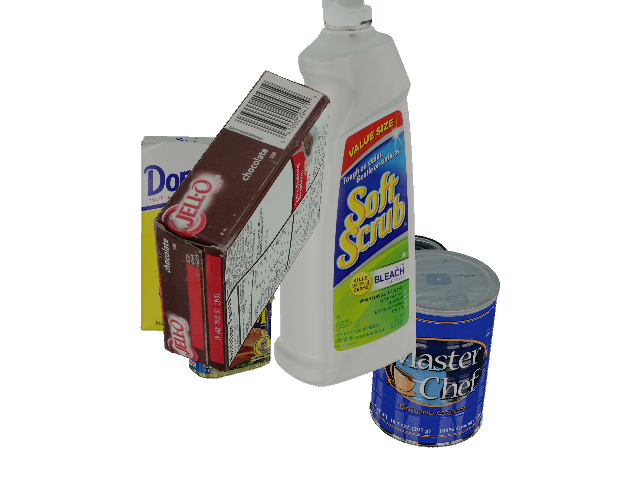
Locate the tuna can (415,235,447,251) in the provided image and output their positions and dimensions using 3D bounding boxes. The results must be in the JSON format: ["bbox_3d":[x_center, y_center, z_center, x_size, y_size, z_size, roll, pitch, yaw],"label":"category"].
[{"bbox_3d":[0.094,0.029,1.123,0.086,0.034,0.086,-1,31,1],"label":"tuna can"}]

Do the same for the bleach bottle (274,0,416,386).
[{"bbox_3d":[0.014,-0.035,0.710,0.102,0.251,0.068,-16,25,-31],"label":"bleach bottle"}]

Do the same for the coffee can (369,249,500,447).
[{"bbox_3d":[0.097,0.093,0.930,0.103,0.140,0.103,1,28,-1],"label":"coffee can"}]

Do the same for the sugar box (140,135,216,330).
[{"bbox_3d":[-0.118,-0.006,0.980,0.093,0.176,0.048,0,14,-5],"label":"sugar box"}]

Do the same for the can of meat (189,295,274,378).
[{"bbox_3d":[-0.104,0.106,1.234,0.101,0.084,0.058,-9,18,-35],"label":"can of meat"}]

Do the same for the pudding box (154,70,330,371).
[{"bbox_3d":[-0.035,-0.009,0.499,0.039,0.113,0.090,22,-40,14],"label":"pudding box"}]
